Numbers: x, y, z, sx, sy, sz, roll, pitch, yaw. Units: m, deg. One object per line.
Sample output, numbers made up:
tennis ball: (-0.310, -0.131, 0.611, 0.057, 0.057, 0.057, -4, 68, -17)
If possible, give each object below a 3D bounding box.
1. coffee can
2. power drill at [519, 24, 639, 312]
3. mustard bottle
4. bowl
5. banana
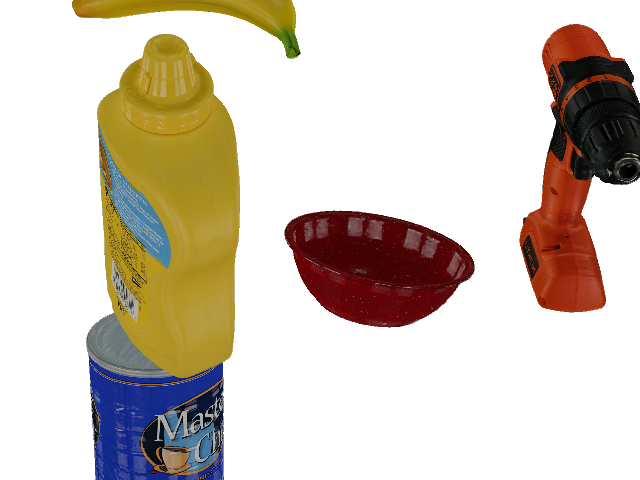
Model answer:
coffee can: (-0.125, 0.134, 0.824, 0.103, 0.140, 0.103, 2, 24, -1)
power drill: (0.191, -0.041, 0.778, 0.057, 0.188, 0.184, 2, 36, 0)
mustard bottle: (-0.075, -0.021, 0.521, 0.058, 0.096, 0.192, -21, -34, -22)
bowl: (0.045, 0.029, 0.897, 0.162, 0.055, 0.162, 9, 20, -3)
banana: (-0.100, -0.193, 0.854, 0.198, 0.069, 0.037, 12, -41, 15)
